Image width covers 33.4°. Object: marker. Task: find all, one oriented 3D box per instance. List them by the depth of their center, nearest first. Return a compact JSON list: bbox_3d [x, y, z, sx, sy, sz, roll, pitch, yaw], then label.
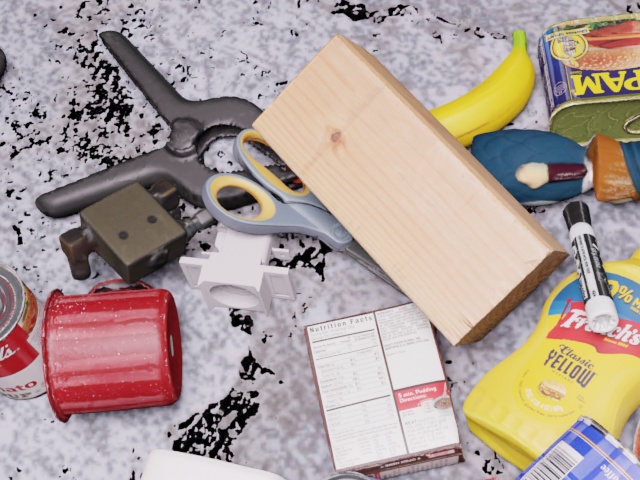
[{"bbox_3d":[0.179,0.014,0.714,0.020,0.020,0.121,-4,39,6],"label":"marker"}]

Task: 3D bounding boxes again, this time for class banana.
[{"bbox_3d":[0.092,-0.094,0.826,0.197,0.037,0.070,-27,45,-8],"label":"banana"}]

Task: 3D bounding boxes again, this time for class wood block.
[{"bbox_3d":[0.063,-0.034,0.735,0.091,0.090,0.206,-46,74,13],"label":"wood block"}]

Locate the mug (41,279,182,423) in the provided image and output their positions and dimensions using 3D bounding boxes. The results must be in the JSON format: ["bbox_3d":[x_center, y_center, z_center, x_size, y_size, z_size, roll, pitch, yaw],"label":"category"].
[{"bbox_3d":[-0.141,0.069,0.749,0.081,0.093,0.117,-5,37,0],"label":"mug"}]

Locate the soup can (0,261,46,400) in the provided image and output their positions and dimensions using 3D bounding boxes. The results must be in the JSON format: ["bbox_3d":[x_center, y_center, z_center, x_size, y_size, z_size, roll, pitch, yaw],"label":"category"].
[{"bbox_3d":[-0.222,0.065,0.748,0.068,0.102,0.068,-3,63,6],"label":"soup can"}]

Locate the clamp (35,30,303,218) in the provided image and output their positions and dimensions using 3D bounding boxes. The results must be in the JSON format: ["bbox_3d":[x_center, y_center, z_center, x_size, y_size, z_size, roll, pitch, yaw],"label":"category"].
[{"bbox_3d":[-0.113,-0.067,0.836,0.210,0.036,0.164,20,75,12],"label":"clamp"}]

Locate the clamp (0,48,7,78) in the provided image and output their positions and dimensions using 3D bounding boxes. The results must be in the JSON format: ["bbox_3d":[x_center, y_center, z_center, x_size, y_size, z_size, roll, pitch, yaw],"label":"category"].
[{"bbox_3d":[-0.325,-0.086,0.874,0.120,0.039,0.171,-4,63,7],"label":"clamp"}]

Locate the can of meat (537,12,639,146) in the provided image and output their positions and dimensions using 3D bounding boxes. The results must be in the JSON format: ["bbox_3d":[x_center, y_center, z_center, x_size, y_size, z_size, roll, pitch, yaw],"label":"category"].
[{"bbox_3d":[0.219,-0.122,0.810,0.102,0.057,0.084,-5,60,4],"label":"can of meat"}]

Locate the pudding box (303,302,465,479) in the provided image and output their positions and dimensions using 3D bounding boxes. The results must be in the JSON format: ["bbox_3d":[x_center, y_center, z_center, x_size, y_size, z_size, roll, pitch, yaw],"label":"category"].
[{"bbox_3d":[0.043,0.104,0.728,0.090,0.039,0.113,-13,60,2],"label":"pudding box"}]

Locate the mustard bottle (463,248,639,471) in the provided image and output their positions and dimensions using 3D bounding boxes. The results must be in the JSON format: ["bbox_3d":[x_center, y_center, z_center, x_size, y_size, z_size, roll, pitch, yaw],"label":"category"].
[{"bbox_3d":[0.188,0.071,0.713,0.096,0.058,0.191,30,69,34],"label":"mustard bottle"}]

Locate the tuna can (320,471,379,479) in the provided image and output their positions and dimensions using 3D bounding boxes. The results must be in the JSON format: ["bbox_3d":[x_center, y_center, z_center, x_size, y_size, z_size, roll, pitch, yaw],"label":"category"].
[{"bbox_3d":[0.022,0.190,0.668,0.086,0.033,0.086,-18,61,35],"label":"tuna can"}]

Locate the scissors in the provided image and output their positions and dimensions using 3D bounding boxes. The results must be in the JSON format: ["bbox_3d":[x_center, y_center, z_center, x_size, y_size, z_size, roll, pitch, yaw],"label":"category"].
[{"bbox_3d":[-0.005,0.001,0.765,0.096,0.016,0.202,-32,73,-33],"label":"scissors"}]

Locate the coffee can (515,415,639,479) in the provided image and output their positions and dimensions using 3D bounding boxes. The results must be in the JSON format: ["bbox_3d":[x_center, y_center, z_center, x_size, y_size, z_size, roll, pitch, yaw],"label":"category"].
[{"bbox_3d":[0.133,0.183,0.597,0.140,0.102,0.103,-42,65,-3],"label":"coffee can"}]

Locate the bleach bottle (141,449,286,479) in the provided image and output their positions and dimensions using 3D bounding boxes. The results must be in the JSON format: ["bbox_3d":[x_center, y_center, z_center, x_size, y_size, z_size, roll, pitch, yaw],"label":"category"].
[{"bbox_3d":[-0.094,0.262,0.654,0.103,0.068,0.250,9,67,13],"label":"bleach bottle"}]

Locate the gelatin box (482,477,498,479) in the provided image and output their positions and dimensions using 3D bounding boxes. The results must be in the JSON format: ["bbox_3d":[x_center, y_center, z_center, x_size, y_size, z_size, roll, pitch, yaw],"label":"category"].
[{"bbox_3d":[0.084,0.199,0.678,0.073,0.030,0.089,-7,63,4],"label":"gelatin box"}]
